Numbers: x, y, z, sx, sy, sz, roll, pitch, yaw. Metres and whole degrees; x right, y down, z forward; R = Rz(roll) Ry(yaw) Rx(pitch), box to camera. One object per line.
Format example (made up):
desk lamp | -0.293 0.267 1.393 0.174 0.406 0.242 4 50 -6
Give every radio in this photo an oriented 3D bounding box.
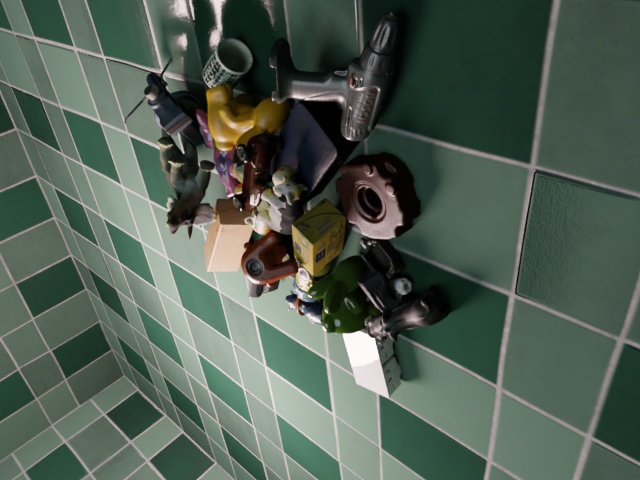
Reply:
radio | -0.021 -0.178 1.093 0.131 0.073 0.229 50 147 7

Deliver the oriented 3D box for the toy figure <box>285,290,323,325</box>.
toy figure | -0.032 0.178 1.410 0.155 0.064 0.057 21 171 46

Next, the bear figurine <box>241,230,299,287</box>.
bear figurine | -0.113 0.041 1.284 0.132 0.196 0.120 -29 91 13

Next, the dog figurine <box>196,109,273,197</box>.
dog figurine | -0.200 -0.216 1.246 0.192 0.108 0.219 -8 109 57

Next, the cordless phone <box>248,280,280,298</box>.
cordless phone | -0.183 0.051 1.482 0.184 0.089 0.146 59 151 30

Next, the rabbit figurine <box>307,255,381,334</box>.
rabbit figurine | 0.050 0.114 1.202 0.121 0.159 0.170 32 125 45

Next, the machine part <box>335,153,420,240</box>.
machine part | 0.107 -0.081 1.033 0.180 0.056 0.179 32 140 31

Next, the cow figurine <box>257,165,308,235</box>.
cow figurine | -0.069 -0.076 1.114 0.098 0.068 0.167 40 148 12

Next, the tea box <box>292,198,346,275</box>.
tea box | -0.002 -0.003 1.154 0.068 0.098 0.169 45 163 17

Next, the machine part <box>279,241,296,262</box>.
machine part | -0.116 0.005 1.388 0.139 0.039 0.084 54 153 -1

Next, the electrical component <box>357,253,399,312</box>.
electrical component | 0.109 0.087 1.119 0.119 0.048 0.075 54 176 -8

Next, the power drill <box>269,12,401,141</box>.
power drill | 0.023 -0.285 0.907 0.207 0.086 0.231 10 137 6

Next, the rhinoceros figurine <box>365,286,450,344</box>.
rhinoceros figurine | 0.175 0.162 1.105 0.190 0.112 0.073 -29 97 47

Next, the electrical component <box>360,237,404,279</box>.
electrical component | 0.125 0.032 1.112 0.102 0.045 0.078 55 144 0

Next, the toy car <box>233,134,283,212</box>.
toy car | -0.130 -0.132 1.115 0.053 0.089 0.202 47 142 28

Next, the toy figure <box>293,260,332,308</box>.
toy figure | -0.021 0.091 1.308 0.082 0.089 0.180 35 149 22

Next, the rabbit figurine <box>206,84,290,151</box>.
rabbit figurine | -0.146 -0.251 1.124 0.173 0.162 0.121 -3 163 21

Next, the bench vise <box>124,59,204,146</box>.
bench vise | -0.370 -0.332 1.302 0.129 0.223 0.241 -43 60 16

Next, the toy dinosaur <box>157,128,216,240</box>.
toy dinosaur | -0.360 -0.166 1.415 0.405 0.131 0.192 -117 33 -47
